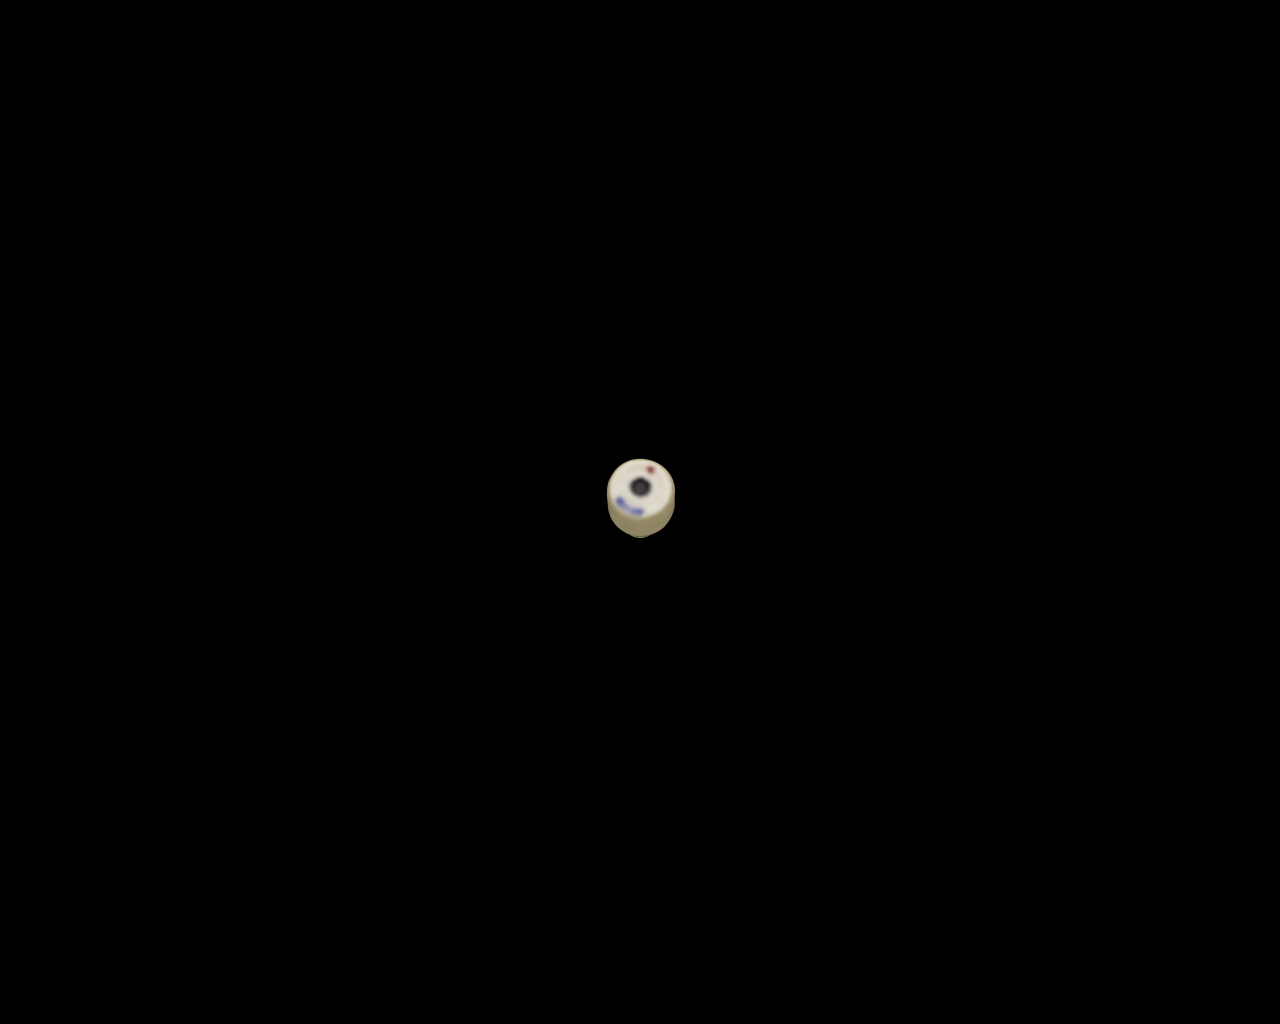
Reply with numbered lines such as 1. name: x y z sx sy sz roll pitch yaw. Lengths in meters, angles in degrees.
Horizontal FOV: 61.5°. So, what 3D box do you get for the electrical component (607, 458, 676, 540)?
1. electrical component: 0.001 -0.003 0.650 0.040 0.040 0.078 0 -21 0
